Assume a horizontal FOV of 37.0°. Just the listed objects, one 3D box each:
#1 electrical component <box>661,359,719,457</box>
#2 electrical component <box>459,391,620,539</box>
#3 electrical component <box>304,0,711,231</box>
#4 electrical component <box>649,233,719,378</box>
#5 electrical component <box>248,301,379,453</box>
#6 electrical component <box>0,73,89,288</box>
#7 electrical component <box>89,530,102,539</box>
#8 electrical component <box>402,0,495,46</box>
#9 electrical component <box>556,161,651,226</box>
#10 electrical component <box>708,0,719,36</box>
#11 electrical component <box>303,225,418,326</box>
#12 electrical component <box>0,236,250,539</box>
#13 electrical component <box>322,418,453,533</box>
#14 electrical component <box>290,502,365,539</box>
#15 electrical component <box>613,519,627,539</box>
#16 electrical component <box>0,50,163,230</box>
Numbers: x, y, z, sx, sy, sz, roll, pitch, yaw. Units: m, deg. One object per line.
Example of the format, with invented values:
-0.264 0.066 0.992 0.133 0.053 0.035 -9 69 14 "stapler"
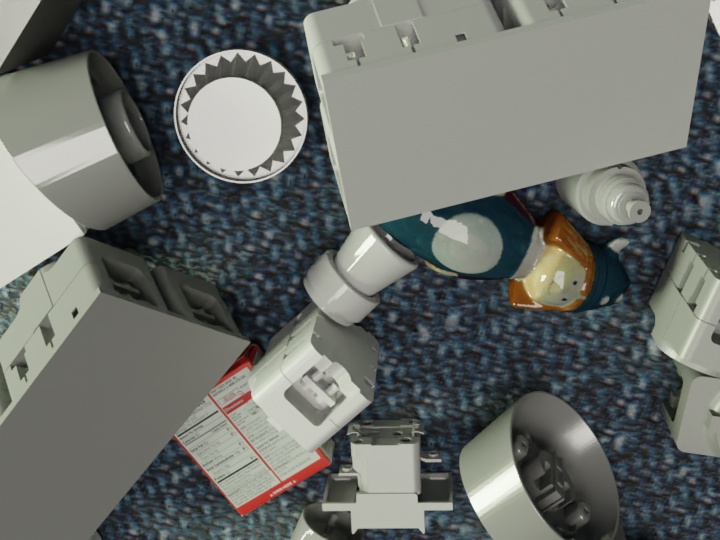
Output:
0.233 0.083 0.640 0.089 0.055 0.050 8 109 1 "electrical component"
0.108 0.129 0.644 0.064 0.099 0.099 -39 102 21 "electrical component"
0.073 -0.098 0.551 0.186 0.060 0.105 -14 141 -3 "electrical component"
0.200 0.024 0.604 0.050 0.089 0.055 19 109 -3 "electrical component"
-0.027 0.060 0.631 0.056 0.089 0.050 -42 102 15 "electrical component"
-0.228 -0.067 0.616 0.089 0.061 0.150 -31 104 12 "electrical component"
-0.202 0.200 0.699 0.052 0.073 0.138 -40 102 15 "electrical component"
0.052 -0.137 0.584 0.062 0.043 0.043 -28 105 11 "electrical component"
0.138 -0.044 0.595 0.040 0.078 0.040 -4 111 -11 "electrical component"
0.206 -0.158 0.566 0.055 0.048 0.066 -24 105 19 "electrical component"
0.000 0.000 0.633 0.045 0.045 0.055 43 106 -10 "electrical component"
-0.168 0.076 0.635 0.105 0.060 0.186 24 113 -44 "electrical component"
0.018 0.127 0.677 0.081 0.042 0.063 -2 105 4 "electrical component"
-0.014 0.202 0.703 0.079 0.044 0.077 22 109 -3 "electrical component"
0.173 0.197 0.687 0.077 0.047 0.065 -9 108 7 "electrical component"
-0.153 -0.071 0.593 0.064 0.099 0.099 -22 106 4 "electrical component"
